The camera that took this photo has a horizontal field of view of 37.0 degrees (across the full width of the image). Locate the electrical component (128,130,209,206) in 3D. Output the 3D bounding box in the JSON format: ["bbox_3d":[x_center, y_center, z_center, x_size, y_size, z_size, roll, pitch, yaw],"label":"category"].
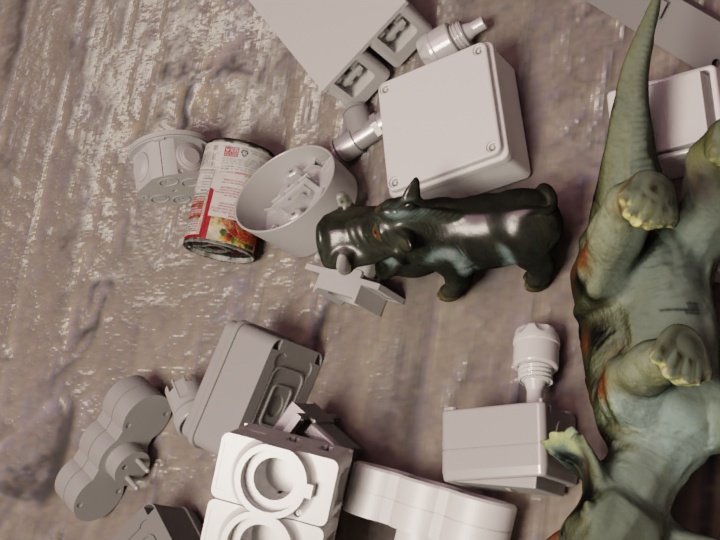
[{"bbox_3d":[-0.183,-0.100,1.049,0.080,0.080,0.051,-21,68,27],"label":"electrical component"}]

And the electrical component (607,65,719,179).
[{"bbox_3d":[0.221,-0.103,0.779,0.096,0.061,0.061,-11,75,32],"label":"electrical component"}]

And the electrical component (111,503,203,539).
[{"bbox_3d":[-0.161,0.264,0.916,0.078,0.057,0.113,-47,54,12],"label":"electrical component"}]

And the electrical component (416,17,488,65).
[{"bbox_3d":[0.081,-0.199,0.931,0.061,0.035,0.035,-27,60,22],"label":"electrical component"}]

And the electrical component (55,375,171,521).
[{"bbox_3d":[-0.219,0.173,0.991,0.074,0.052,0.138,35,95,38],"label":"electrical component"}]

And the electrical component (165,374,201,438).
[{"bbox_3d":[-0.153,0.122,0.974,0.040,0.040,0.046,-44,49,14],"label":"electrical component"}]

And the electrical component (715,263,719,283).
[{"bbox_3d":[0.254,-0.023,0.749,0.035,0.035,0.061,-15,63,30],"label":"electrical component"}]

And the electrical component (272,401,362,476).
[{"bbox_3d":[-0.059,0.174,0.870,0.063,0.079,0.121,39,97,22],"label":"electrical component"}]

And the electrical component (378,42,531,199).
[{"bbox_3d":[0.076,-0.116,0.890,0.109,0.056,0.108,-18,64,28],"label":"electrical component"}]

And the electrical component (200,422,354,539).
[{"bbox_3d":[-0.068,0.200,0.802,0.089,0.062,0.150,13,92,12],"label":"electrical component"}]

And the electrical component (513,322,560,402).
[{"bbox_3d":[0.130,0.072,0.795,0.035,0.035,0.061,-12,57,31],"label":"electrical component"}]

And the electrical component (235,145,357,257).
[{"bbox_3d":[-0.053,-0.062,0.946,0.099,0.064,0.099,-32,40,30],"label":"electrical component"}]

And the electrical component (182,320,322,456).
[{"bbox_3d":[-0.092,0.106,0.913,0.057,0.078,0.113,20,85,35],"label":"electrical component"}]

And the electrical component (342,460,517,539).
[{"bbox_3d":[0.046,0.194,0.802,0.138,0.052,0.073,9,82,36],"label":"electrical component"}]

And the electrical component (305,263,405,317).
[{"bbox_3d":[0.000,0.000,0.911,0.081,0.042,0.063,15,79,36],"label":"electrical component"}]

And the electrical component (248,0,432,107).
[{"bbox_3d":[-0.026,-0.246,1.004,0.105,0.060,0.186,-45,54,13],"label":"electrical component"}]

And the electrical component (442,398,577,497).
[{"bbox_3d":[0.103,0.132,0.779,0.096,0.062,0.061,-10,68,31],"label":"electrical component"}]
